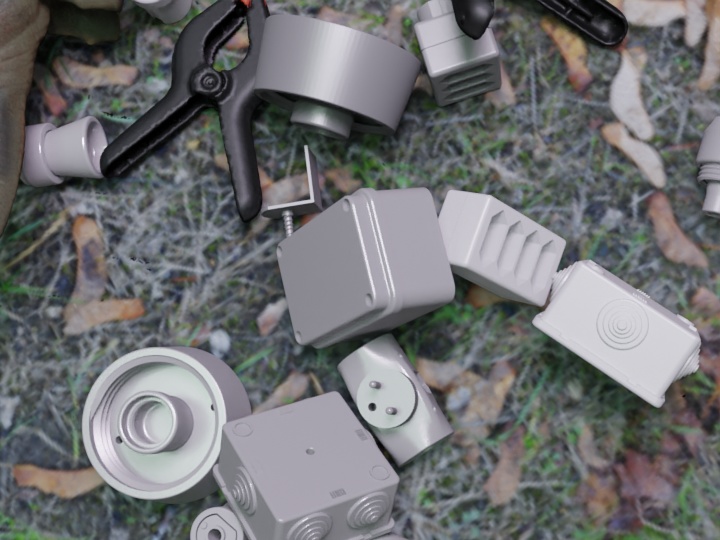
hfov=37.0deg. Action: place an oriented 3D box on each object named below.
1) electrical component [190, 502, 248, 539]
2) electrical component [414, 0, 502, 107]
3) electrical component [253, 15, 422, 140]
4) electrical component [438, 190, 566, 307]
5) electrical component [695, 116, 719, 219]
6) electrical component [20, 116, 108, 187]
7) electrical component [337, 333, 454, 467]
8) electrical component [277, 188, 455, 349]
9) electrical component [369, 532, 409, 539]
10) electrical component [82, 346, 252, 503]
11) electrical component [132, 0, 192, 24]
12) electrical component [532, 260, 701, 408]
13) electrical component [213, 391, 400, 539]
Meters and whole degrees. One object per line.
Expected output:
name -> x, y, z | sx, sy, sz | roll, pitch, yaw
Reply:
electrical component -> -0.084, 0.170, 0.696 | 0.044, 0.065, 0.044 | -2, 79, 10
electrical component -> 0.062, -0.161, 0.726 | 0.047, 0.065, 0.076 | -18, 78, 6
electrical component -> -0.019, -0.121, 0.714 | 0.108, 0.108, 0.060 | 16, 90, 11
electrical component -> 0.076, -0.016, 0.701 | 0.076, 0.083, 0.047 | 14, 81, 49
electrical component -> 0.238, -0.065, 0.694 | 0.043, 0.043, 0.062 | 17, 86, 11
electrical component -> -0.213, -0.084, 0.768 | 0.055, 0.045, 0.045 | -7, 80, 8
electrical component -> 0.020, 0.082, 0.686 | 0.043, 0.079, 0.077 | -34, 77, 4
electrical component -> 0.000, 0.000, 0.681 | 0.057, 0.113, 0.078 | -7, 77, -32
electrical component -> 0.004, 0.190, 0.685 | 0.047, 0.055, 0.055 | 16, 84, 7
electrical component -> -0.132, 0.102, 0.716 | 0.108, 0.060, 0.108 | -1, 80, 9
electrical component -> -0.145, -0.202, 0.775 | 0.040, 0.046, 0.040 | -1, 81, 9
electrical component -> 0.161, 0.035, 0.663 | 0.100, 0.100, 0.048 | 34, 100, 13
electrical component -> -0.033, 0.128, 0.667 | 0.100, 0.048, 0.099 | -13, 43, -28
